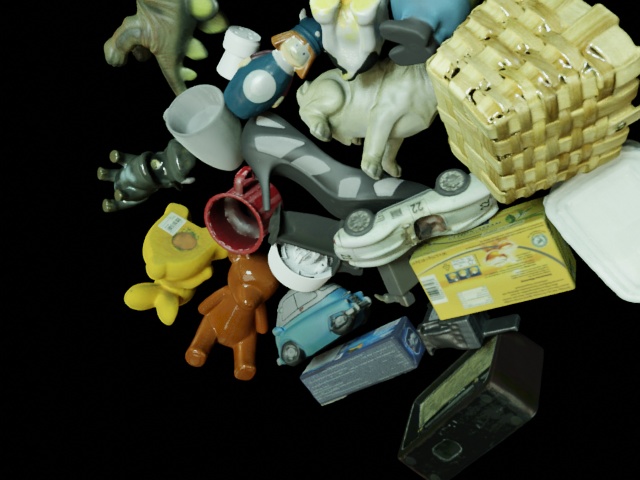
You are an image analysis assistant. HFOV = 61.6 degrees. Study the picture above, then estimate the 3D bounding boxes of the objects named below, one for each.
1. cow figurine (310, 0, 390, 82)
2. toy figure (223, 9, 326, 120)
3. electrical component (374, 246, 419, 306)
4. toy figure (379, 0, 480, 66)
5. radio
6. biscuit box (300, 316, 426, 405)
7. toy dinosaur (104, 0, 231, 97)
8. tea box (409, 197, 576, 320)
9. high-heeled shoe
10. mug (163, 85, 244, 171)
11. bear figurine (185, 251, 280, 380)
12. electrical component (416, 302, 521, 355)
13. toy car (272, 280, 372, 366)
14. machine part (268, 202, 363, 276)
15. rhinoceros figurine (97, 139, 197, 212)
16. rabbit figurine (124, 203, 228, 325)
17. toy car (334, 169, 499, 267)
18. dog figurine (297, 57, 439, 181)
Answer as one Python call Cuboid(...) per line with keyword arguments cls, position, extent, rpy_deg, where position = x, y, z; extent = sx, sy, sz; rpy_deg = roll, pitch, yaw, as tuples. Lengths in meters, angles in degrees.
Cuboid(cls="cow figurine", position=(0.046, -0.246, 0.548), extent=(0.068, 0.167, 0.098), rpy_deg=(6, 149, 17))
Cuboid(cls="toy figure", position=(-0.047, -0.207, 0.644), extent=(0.154, 0.058, 0.064), rpy_deg=(-36, 140, 21))
Cuboid(cls="electrical component", position=(0.099, 0.037, 0.714), extent=(0.045, 0.078, 0.102), rpy_deg=(-3, 124, 53))
Cuboid(cls="toy figure", position=(0.121, -0.248, 0.497), extent=(0.089, 0.180, 0.082), rpy_deg=(22, 169, 6))
Cuboid(cls="radio", position=(0.200, 0.227, 0.733), extent=(0.073, 0.131, 0.229), rpy_deg=(34, 127, 4))
Cuboid(cls="biscuit box", position=(0.064, 0.186, 0.821), extent=(0.203, 0.059, 0.062), rpy_deg=(-32, 98, 36))
Cuboid(cls="toy dinosaur", position=(-0.199, -0.359, 0.623), extent=(0.199, 0.105, 0.470), rpy_deg=(-2, 125, 19))
Cuboid(cls="tea box", position=(0.209, 0.025, 0.655), extent=(0.170, 0.068, 0.098), rpy_deg=(-19, 108, 32))
Cuboid(cls="high-heeled shoe", position=(0.021, -0.104, 0.696), extent=(0.249, 0.086, 0.145), rpy_deg=(-1, 75, 1))
Cuboid(cls="mug", position=(-0.152, -0.140, 0.719), extent=(0.110, 0.081, 0.107), rpy_deg=(7, 155, 26))
Cuboid(cls="bear figurine", position=(-0.119, 0.108, 0.830), extent=(0.120, 0.132, 0.195), rpy_deg=(22, 133, -15))
Cuboid(cls="electrical component", position=(0.194, 0.106, 0.703), extent=(0.119, 0.075, 0.047), rpy_deg=(-19, 108, 37))
Cuboid(cls="toy car", position=(-0.009, 0.111, 0.792), extent=(0.161, 0.109, 0.103), rpy_deg=(-40, 78, 28))
Cuboid(cls="machine part", position=(-0.001, -0.002, 0.717), extent=(0.139, 0.084, 0.039), rpy_deg=(18, 159, -8))
Cuboid(cls="rhinoceros figurine", position=(-0.254, -0.092, 0.794), extent=(0.190, 0.112, 0.073), rpy_deg=(-17, 80, 46))
Cuboid(cls="rabbit figurine", position=(-0.224, 0.056, 0.851), extent=(0.122, 0.162, 0.173), rpy_deg=(24, 144, -2))
Cuboid(cls="toy car", position=(0.112, -0.021, 0.638), extent=(0.202, 0.056, 0.073), rpy_deg=(-24, 146, 9))
Cuboid(cls="dog figurine", position=(0.077, -0.184, 0.597), extent=(0.172, 0.121, 0.190), rpy_deg=(35, 111, 4))
